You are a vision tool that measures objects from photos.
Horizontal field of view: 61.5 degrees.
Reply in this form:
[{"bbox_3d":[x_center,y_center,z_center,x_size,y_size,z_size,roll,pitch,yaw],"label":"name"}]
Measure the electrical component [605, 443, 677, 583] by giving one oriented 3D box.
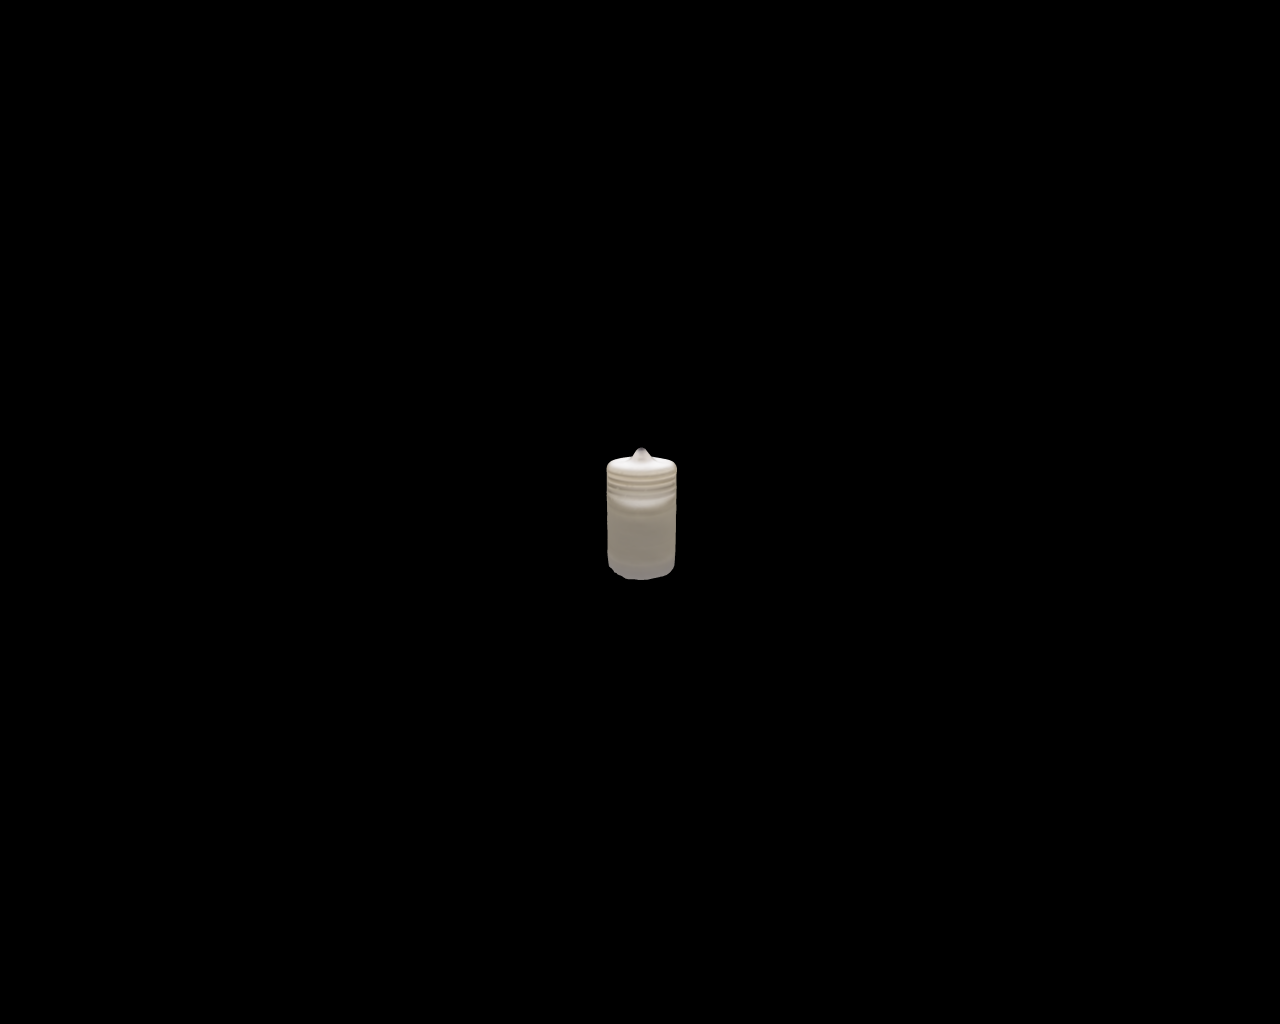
[{"bbox_3d":[0.001,-0.003,0.650,0.043,0.080,0.043,0,25,0],"label":"electrical component"}]
